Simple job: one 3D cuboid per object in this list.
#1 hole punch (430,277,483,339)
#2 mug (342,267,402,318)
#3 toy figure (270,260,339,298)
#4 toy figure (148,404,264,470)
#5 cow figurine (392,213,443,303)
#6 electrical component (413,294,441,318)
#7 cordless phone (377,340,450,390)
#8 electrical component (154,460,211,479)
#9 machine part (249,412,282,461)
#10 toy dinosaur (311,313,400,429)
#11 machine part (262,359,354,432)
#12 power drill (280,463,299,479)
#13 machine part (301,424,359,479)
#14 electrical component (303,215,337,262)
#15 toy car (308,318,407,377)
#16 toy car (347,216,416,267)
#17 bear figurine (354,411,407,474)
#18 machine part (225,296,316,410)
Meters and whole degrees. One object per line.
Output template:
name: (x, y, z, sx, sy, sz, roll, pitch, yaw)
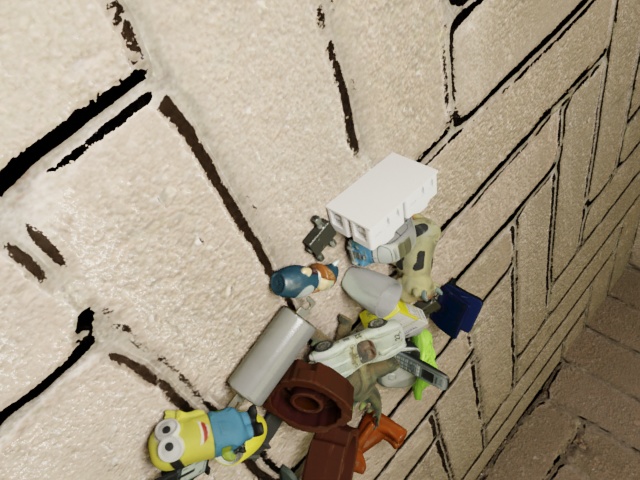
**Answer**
hole punch: (0.350, 0.186, 1.416, 0.092, 0.116, 0.142, -15, 127, -52)
mug: (0.105, 0.095, 1.077, 0.109, 0.107, 0.080, -1, 116, -54)
toy figure: (-0.019, 0.070, 0.958, 0.154, 0.064, 0.057, -4, 86, -45)
toy figure: (-0.187, 0.324, 0.877, 0.180, 0.082, 0.089, -7, 121, -24)
cow figurine: (0.209, 0.046, 1.148, 0.085, 0.127, 0.194, -10, 120, -42)
electrical component: (0.275, 0.160, 1.378, 0.078, 0.045, 0.102, -36, 144, 17)
cordless phone: (0.235, 0.331, 1.328, 0.089, 0.184, 0.146, -32, 136, -38)
electrical component: (-0.243, 0.388, 0.920, 0.119, 0.048, 0.074, -14, 124, -44)
machine part: (-0.112, 0.384, 1.081, 0.139, 0.039, 0.084, -55, 138, -4)
toy dinosaur: (0.071, 0.305, 1.193, 0.198, 0.105, 0.470, -47, 133, -5)
machine part: (-0.022, 0.294, 1.015, 0.056, 0.180, 0.179, -74, 161, -46)
power drill: (-0.131, 0.592, 1.169, 0.207, 0.086, 0.231, -38, 138, -33)
machine part: (0.023, 0.522, 1.223, 0.201, 0.087, 0.201, 54, 47, -70)
electrical component: (-0.002, -0.003, 0.955, 0.063, 0.021, 0.093, -49, 143, -13)
toy car: (0.072, 0.214, 1.043, 0.202, 0.056, 0.073, -21, 112, -12)
toy car: (0.131, -0.009, 1.041, 0.162, 0.103, 0.109, -42, 139, -25)
bear figurine: (0.118, 0.540, 1.384, 0.196, 0.132, 0.120, -48, 158, -25)
machine part: (-0.085, 0.204, 0.955, 0.243, 0.079, 0.079, -54, 143, -10)
